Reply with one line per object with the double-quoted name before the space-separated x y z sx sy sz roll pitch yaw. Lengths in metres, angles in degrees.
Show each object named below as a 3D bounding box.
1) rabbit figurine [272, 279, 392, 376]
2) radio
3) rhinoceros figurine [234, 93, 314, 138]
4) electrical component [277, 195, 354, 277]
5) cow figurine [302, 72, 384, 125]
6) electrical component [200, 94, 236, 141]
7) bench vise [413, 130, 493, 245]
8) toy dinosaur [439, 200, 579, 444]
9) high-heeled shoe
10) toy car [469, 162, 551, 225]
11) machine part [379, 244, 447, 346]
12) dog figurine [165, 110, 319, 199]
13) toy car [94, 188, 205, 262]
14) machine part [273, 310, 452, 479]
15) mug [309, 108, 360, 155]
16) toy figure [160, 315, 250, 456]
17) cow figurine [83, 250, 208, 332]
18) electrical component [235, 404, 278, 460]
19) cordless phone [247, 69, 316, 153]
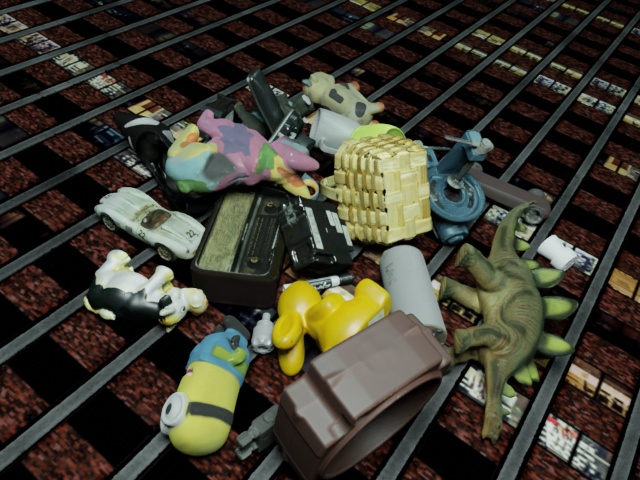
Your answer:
"rabbit figurine" 0.001 0.125 0.780 0.173 0.121 0.162 29 56 35
"radio" -0.118 0.000 0.882 0.131 0.073 0.230 11 46 0
"rhinoceros figurine" -0.096 -0.265 1.141 0.112 0.073 0.190 38 52 25
"electrical component" -0.002 -0.003 0.872 0.134 0.058 0.115 14 57 -54
"cow figurine" 0.037 -0.311 1.206 0.127 0.085 0.195 -18 53 -33
"electrical component" -0.216 -0.236 1.092 0.048 0.074 0.119 22 50 10
"bench vise" 0.232 -0.120 0.962 0.129 0.240 0.224 2 62 -14
"toy dinosaur" 0.297 0.091 0.858 0.199 0.105 0.471 18 55 -4
"high-heeled shoe" -0.292 -0.134 0.951 0.249 0.086 0.145 34 27 -3
"toy car" 0.361 -0.092 1.073 0.202 0.053 0.089 23 42 6
"machine part" 0.140 0.090 0.833 0.079 0.079 0.243 3 43 -8
"dog figurine" -0.116 -0.118 0.878 0.219 0.108 0.191 20 44 5
"toy car" -0.281 -0.029 0.892 0.202 0.056 0.073 27 48 14
"machine part" 0.051 0.191 0.642 0.201 0.200 0.087 -23 57 -29
"mug" 0.039 -0.215 1.114 0.107 0.080 0.110 11 40 -13
"toy figure" -0.138 0.186 0.697 0.089 0.082 0.180 16 44 8
"cow figurine" -0.252 0.086 0.779 0.167 0.068 0.098 19 52 12
"electrical component" -0.066 0.235 0.674 0.094 0.063 0.021 -28 57 -34
"cordless phone" -0.096 -0.221 1.018 0.089 0.184 0.146 -8 37 31
